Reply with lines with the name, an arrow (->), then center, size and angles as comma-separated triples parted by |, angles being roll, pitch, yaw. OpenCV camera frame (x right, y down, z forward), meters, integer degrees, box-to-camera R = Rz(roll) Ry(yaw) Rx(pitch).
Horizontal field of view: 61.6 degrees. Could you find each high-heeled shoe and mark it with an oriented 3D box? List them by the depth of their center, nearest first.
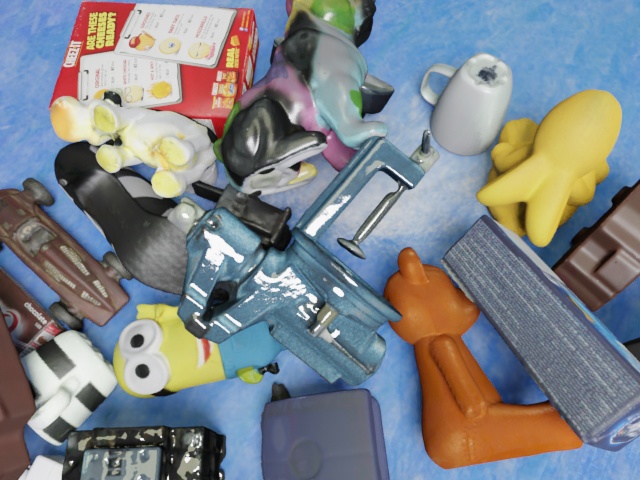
high-heeled shoe -> -0.183, -0.019, 0.594 | 0.248, 0.145, 0.086 | 37, 95, -15

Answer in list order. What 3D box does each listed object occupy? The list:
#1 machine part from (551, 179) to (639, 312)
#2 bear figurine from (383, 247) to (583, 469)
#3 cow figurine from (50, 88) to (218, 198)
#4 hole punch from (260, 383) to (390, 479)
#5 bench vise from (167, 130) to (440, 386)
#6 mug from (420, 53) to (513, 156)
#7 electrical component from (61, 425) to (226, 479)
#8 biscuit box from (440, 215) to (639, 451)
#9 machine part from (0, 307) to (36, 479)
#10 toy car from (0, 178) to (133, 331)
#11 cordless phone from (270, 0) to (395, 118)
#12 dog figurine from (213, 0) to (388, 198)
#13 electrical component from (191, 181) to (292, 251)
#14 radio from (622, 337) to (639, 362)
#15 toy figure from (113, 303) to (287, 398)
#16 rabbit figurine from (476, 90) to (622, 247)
machine part -> 0.281, 0.002, 0.512 | 0.179, 0.179, 0.056 | -41, 73, -15
bear figurine -> 0.133, 0.104, 0.500 | 0.132, 0.120, 0.196 | -5, 62, -6
cow figurine -> -0.187, -0.113, 0.556 | 0.167, 0.068, 0.098 | 25, 33, 10
hole punch -> 0.004, 0.193, 0.478 | 0.116, 0.092, 0.142 | -7, 71, 1
bench vise -> -0.001, -0.001, 0.456 | 0.224, 0.129, 0.240 | 41, 92, 2
mug -> 0.168, -0.166, 0.613 | 0.081, 0.107, 0.110 | -41, 75, -16
electrical component -> -0.146, 0.190, 0.453 | 0.115, 0.134, 0.058 | -4, 67, 1
biscuit box -> 0.183, 0.067, 0.438 | 0.063, 0.059, 0.203 | -50, 40, 21
machine part -> -0.343, 0.141, 0.449 | 0.201, 0.087, 0.201 | -41, 68, 22
toy car -> -0.287, 0.012, 0.573 | 0.202, 0.053, 0.089 | 39, 70, 16
cordless phone -> 0.041, -0.233, 0.657 | 0.147, 0.088, 0.184 | 30, 66, 12
dog figurine -> -0.025, -0.168, 0.530 | 0.192, 0.108, 0.219 | -15, 77, -4
electrical component -> -0.089, -0.023, 0.573 | 0.119, 0.074, 0.048 | 22, 69, 4
radio -> 0.307, 0.102, 0.437 | 0.131, 0.229, 0.073 | -15, 72, -10
toy figure -> -0.105, 0.104, 0.518 | 0.180, 0.089, 0.082 | -12, 50, -15
rabbit figurine -> 0.227, -0.078, 0.542 | 0.122, 0.173, 0.162 | 42, 69, 11
